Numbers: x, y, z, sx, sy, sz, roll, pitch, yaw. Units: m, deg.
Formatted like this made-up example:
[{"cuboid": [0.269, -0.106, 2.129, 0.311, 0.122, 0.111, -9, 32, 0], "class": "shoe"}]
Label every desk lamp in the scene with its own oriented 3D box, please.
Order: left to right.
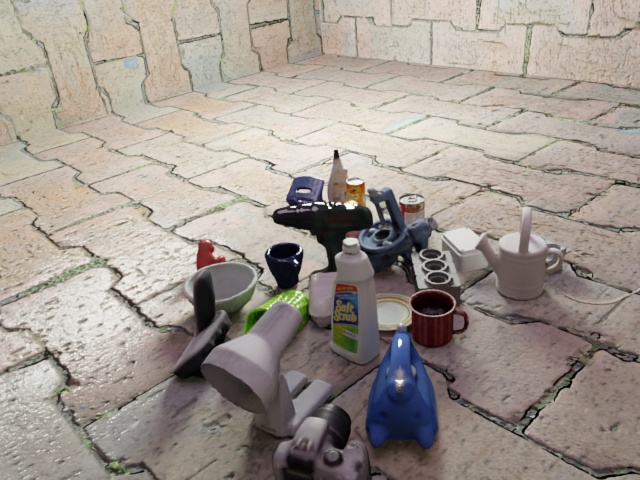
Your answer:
[{"cuboid": [-0.083, 0.219, 0.940, 0.117, 0.214, 0.204, 13, 34, 31], "class": "desk lamp"}]

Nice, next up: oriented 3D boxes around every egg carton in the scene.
[{"cuboid": [0.028, 0.124, 1.243, 0.107, 0.069, 0.150, -6, 29, 0], "class": "egg carton"}]

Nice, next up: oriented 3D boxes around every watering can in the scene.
[{"cuboid": [0.424, 0.023, 1.223, 0.173, 0.194, 0.101, -6, 29, 0], "class": "watering can"}]

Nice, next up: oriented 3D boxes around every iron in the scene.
[{"cuboid": [0.137, 0.222, 0.969, 0.118, 0.142, 0.258, -1, 29, 8], "class": "iron"}]

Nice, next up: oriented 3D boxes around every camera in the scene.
[{"cuboid": [0.014, 0.313, 0.868, 0.142, 0.101, 0.137, 6, 31, 21], "class": "camera"}]

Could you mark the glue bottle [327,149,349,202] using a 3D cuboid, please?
[{"cuboid": [0.056, -0.188, 1.700, 0.078, 0.173, 0.037, -6, 29, 1], "class": "glue bottle"}]

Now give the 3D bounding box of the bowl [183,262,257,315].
[{"cuboid": [-0.219, 0.121, 1.289, 0.167, 0.075, 0.167, -4, 29, 3], "class": "bowl"}]

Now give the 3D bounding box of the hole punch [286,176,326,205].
[{"cuboid": [-0.040, -0.133, 1.702, 0.108, 0.091, 0.101, 5, 30, 19], "class": "hole punch"}]

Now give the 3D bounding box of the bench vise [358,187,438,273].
[{"cuboid": [0.174, -0.040, 1.359, 0.208, 0.220, 0.121, -25, 34, -31], "class": "bench vise"}]

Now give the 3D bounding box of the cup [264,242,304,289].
[{"cuboid": [-0.073, 0.070, 1.334, 0.092, 0.095, 0.117, -19, 31, -23], "class": "cup"}]

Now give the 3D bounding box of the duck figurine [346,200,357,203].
[{"cuboid": [0.092, -0.063, 1.556, 0.078, 0.086, 0.104, -22, 33, -27], "class": "duck figurine"}]

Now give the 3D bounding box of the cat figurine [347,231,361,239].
[{"cuboid": [0.124, -0.015, 1.429, 0.127, 0.118, 0.067, 3, 30, 16], "class": "cat figurine"}]

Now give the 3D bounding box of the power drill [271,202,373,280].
[{"cuboid": [0.012, 0.005, 1.319, 0.230, 0.209, 0.075, -12, 29, -11], "class": "power drill"}]

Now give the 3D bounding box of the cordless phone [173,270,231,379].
[{"cuboid": [-0.235, 0.162, 1.103, 0.094, 0.185, 0.147, 1, 29, 12], "class": "cordless phone"}]

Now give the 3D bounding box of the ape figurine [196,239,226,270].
[{"cuboid": [-0.279, 0.040, 1.430, 0.077, 0.092, 0.076, 20, 38, 38], "class": "ape figurine"}]
